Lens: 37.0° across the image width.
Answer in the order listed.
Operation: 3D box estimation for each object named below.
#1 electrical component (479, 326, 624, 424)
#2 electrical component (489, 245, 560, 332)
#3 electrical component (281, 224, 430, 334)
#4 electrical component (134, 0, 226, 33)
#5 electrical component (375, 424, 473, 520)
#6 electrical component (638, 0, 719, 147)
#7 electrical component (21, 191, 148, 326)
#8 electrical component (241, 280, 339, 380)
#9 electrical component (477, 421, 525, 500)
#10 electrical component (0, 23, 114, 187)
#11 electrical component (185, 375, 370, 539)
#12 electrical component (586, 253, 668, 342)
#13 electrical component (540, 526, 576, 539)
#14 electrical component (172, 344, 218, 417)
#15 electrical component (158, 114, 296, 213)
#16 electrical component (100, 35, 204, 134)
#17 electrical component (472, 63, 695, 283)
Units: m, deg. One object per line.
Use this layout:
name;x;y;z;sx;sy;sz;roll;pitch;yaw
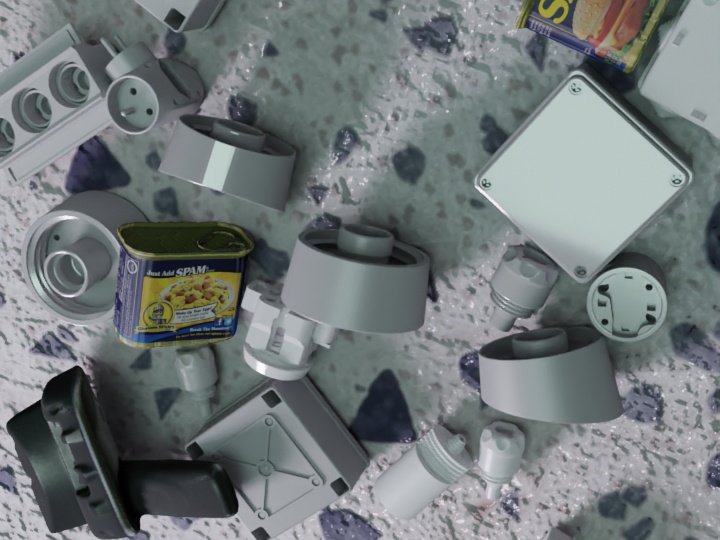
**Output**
electrical component;0.135;0.077;0.775;0.099;0.099;0.064;-8;98;20
electrical component;0.116;0.016;0.790;0.043;0.043;0.062;28;115;8
electrical component;0.000;0.000;0.790;0.108;0.108;0.060;14;105;13
electrical component;-0.135;-0.246;0.778;0.109;0.056;0.108;39;114;3
electrical component;0.054;0.158;0.855;0.043;0.043;0.081;44;114;0
electrical component;0.239;-0.135;0.698;0.100;0.048;0.099;30;113;8
electrical component;-0.225;-0.006;0.882;0.108;0.060;0.108;5;109;16
electrical component;-0.059;0.050;0.849;0.078;0.058;0.057;22;110;10
electrical component;0.108;0.151;0.841;0.035;0.035;0.061;12;113;14
electrical component;-0.242;-0.130;0.846;0.121;0.063;0.078;-27;97;23
electrical component;-0.068;0.151;0.885;0.109;0.056;0.108;-36;94;24
electrical component;0.191;0.017;0.764;0.055;0.047;0.055;5;109;16
electrical component;0.156;0.249;0.845;0.057;0.058;0.078;30;113;10
electrical component;-0.135;0.093;0.900;0.035;0.035;0.061;-5;109;19
electrical component;-0.098;-0.076;0.801;0.099;0.099;0.064;22;106;10
electrical component;-0.165;-0.144;0.809;0.043;0.077;0.079;-37;93;24
electrical component;0.154;-0.067;0.743;0.109;0.056;0.108;43;114;1
